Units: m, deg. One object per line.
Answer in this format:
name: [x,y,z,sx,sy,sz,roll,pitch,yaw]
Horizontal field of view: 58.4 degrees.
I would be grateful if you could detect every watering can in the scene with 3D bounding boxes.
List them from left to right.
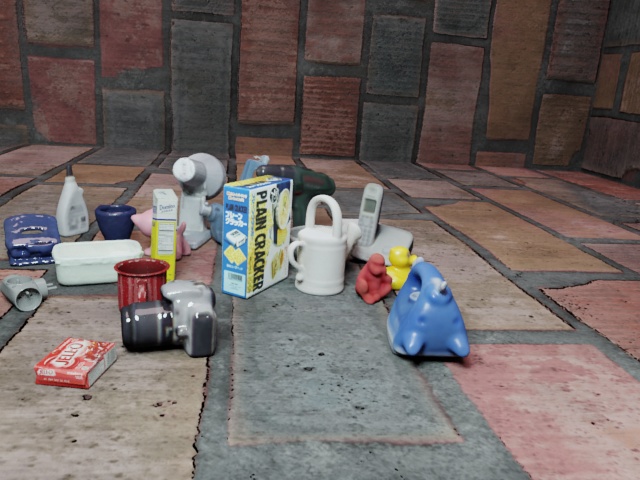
watering can: [0.009,0.004,1.155,0.100,0.194,0.173,12,18,26]

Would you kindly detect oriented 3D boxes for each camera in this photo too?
camera: [-0.235,0.111,0.883,0.137,0.101,0.142,-2,17,-22]

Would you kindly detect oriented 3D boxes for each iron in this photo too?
iron: [0.172,0.098,0.960,0.118,0.141,0.258,3,16,-4]

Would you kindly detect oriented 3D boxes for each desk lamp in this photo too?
desk lamp: [-0.314,-0.106,1.424,0.118,0.213,0.203,6,16,5]

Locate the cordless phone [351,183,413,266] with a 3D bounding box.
cordless phone: [0.148,-0.033,1.338,0.147,0.185,0.094,13,18,30]

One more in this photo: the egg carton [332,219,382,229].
egg carton: [0.104,-0.012,1.465,0.150,0.069,0.107,-1,16,-17]

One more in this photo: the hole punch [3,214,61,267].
hole punch: [-0.603,-0.002,1.207,0.109,0.091,0.100,-5,18,-30]

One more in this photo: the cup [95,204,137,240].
cup: [-0.483,-0.031,1.335,0.117,0.095,0.092,16,20,36]

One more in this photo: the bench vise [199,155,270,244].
bench vise: [-0.187,-0.098,1.419,0.121,0.220,0.208,18,21,40]

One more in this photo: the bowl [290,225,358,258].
bowl: [0.002,0.021,1.313,0.167,0.075,0.167,4,16,-1]

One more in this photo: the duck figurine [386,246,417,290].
duck figurine: [0.160,0.055,1.211,0.105,0.086,0.077,0,16,-15]

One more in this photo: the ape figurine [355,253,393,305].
ape figurine: [0.107,0.071,1.129,0.078,0.092,0.076,1,16,-11]

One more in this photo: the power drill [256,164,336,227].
power drill: [-0.063,-0.088,1.434,0.230,0.208,0.075,-9,20,-39]

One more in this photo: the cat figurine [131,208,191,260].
cat figurine: [-0.358,-0.023,1.297,0.127,0.118,0.067,8,16,13]

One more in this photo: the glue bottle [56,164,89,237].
glue bottle: [-0.605,-0.098,1.396,0.037,0.173,0.078,12,18,26]
